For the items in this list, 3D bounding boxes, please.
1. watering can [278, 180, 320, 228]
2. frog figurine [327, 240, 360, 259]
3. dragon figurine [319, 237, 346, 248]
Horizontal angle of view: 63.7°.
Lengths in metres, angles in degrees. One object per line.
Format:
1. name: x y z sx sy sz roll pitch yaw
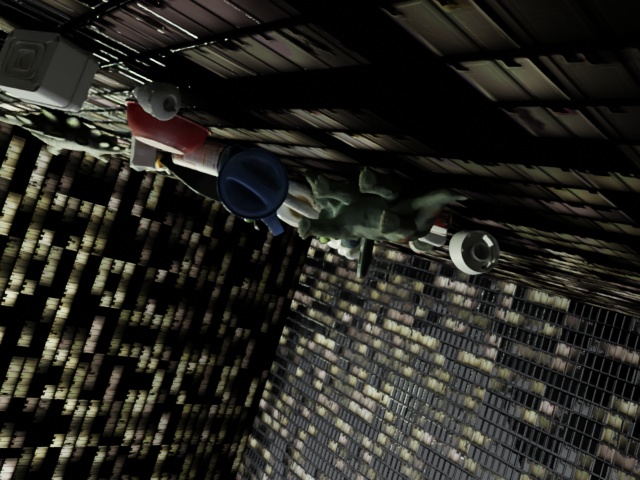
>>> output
1. watering can: -0.093 -0.110 1.299 0.349 0.104 0.223 31 -179 10
2. frog figurine: 0.082 -0.008 1.638 0.136 0.163 0.121 -20 124 27
3. dragon figurine: 0.005 -0.076 1.519 0.410 0.124 0.240 5 162 39
